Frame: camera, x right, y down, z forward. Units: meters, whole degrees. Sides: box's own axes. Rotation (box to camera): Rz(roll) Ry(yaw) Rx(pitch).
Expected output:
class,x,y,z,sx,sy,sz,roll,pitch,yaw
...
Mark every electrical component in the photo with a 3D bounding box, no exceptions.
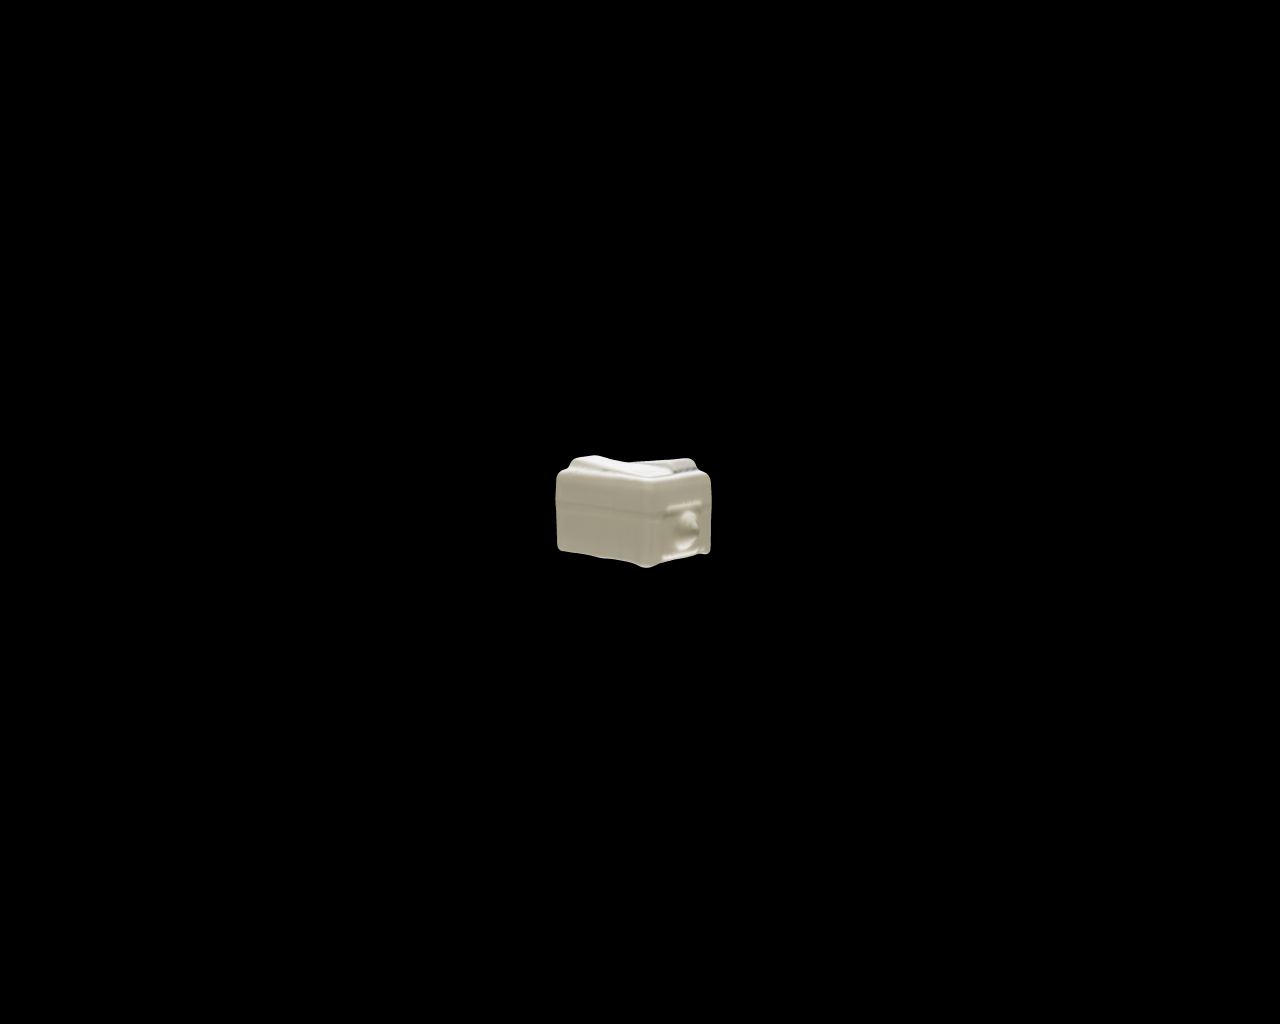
class,x,y,z,sx,sy,sz,roll,pitch,yaw
electrical component,0.001,-0.003,0.650,0.096,0.061,0.062,8,12,43
